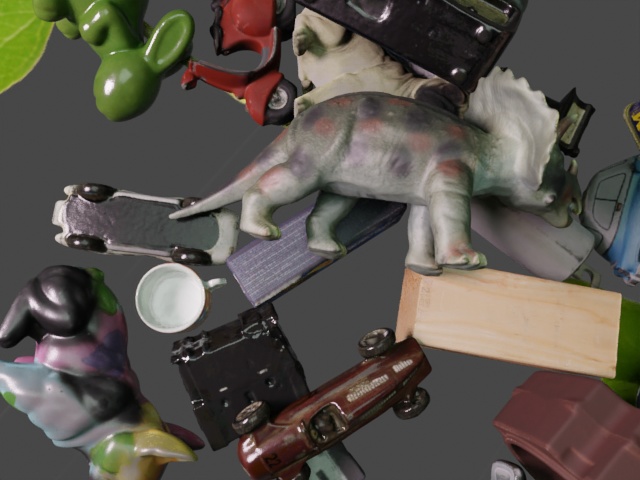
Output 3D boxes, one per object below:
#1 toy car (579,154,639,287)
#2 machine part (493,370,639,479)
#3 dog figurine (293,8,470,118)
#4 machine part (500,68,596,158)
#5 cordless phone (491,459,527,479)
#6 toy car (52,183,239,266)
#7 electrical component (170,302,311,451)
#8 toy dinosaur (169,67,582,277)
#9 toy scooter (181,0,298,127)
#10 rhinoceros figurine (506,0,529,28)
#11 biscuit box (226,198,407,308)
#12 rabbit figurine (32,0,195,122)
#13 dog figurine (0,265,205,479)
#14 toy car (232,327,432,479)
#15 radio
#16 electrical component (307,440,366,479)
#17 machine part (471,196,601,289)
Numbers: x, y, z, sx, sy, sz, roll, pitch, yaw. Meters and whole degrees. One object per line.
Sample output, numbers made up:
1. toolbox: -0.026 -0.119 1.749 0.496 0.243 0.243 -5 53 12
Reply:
1. toy car: 0.354 -0.034 0.617 0.103 0.109 0.161 20 89 24
2. machine part: 0.273 0.223 0.498 0.201 0.201 0.087 45 83 5
3. dog figurine: 0.069 -0.188 0.600 0.191 0.121 0.172 -2 93 3
4. machine part: 0.266 -0.161 0.663 0.139 0.039 0.084 24 86 -1
5. cordless phone: 0.209 0.312 0.503 0.089 0.146 0.184 1 79 -12
6. toy car: -0.190 -0.015 0.592 0.202 0.056 0.073 8 85 -1
7. electrical component: -0.073 0.146 0.545 0.115 0.058 0.134 -24 104 -4
8. toy dinosaur: 0.052 -0.074 0.508 0.405 0.131 0.192 11 79 11
9. toy scooter: -0.094 -0.224 0.633 0.135 0.075 0.183 0 83 -3
10. rhinoceros figurine: 0.176 -0.328 0.656 0.190 0.112 0.073 24 106 -12
11. biscuit box: -0.001 -0.002 0.599 0.203 0.059 0.063 -32 81 -9
12. rabbit figurine: -0.225 -0.225 0.620 0.159 0.121 0.170 -15 98 -14
13. dog figurine: -0.206 0.144 0.534 0.219 0.108 0.191 26 75 -3
14. toy car: 0.015 0.161 0.507 0.202 0.053 0.089 -29 97 -3
15. radio: 0.089 -0.247 0.559 0.230 0.073 0.131 28 38 3
16. electrical component: 0.010 0.248 0.553 0.075 0.047 0.119 -40 84 -9
17. machine part: 0.218 -0.027 0.610 0.243 0.079 0.079 37 78 4
